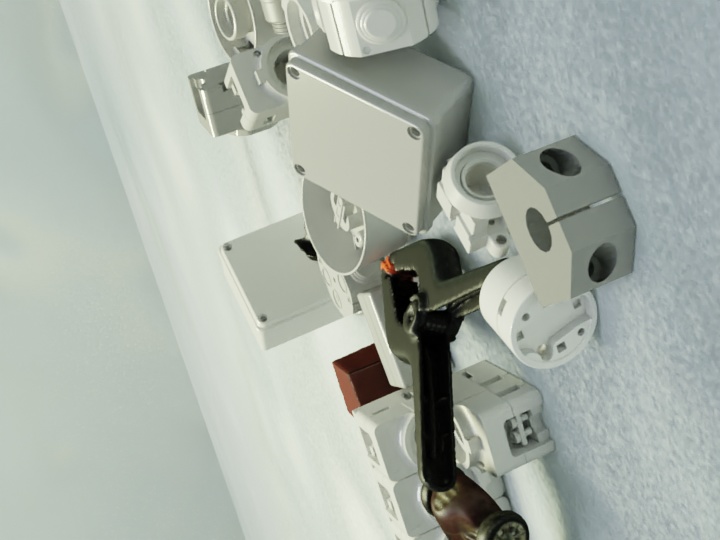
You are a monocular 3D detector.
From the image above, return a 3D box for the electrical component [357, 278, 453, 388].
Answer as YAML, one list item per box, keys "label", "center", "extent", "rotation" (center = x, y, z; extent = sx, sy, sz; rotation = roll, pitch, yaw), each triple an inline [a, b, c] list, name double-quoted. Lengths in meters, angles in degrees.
- label: "electrical component"
  center: [0.042, 0.049, 0.868]
  extent: [0.083, 0.047, 0.076]
  rotation: [70, 164, -4]

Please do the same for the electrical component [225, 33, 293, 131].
- label: "electrical component"
  center: [-0.055, -0.153, 0.847]
  extent: [0.050, 0.089, 0.056]
  rotation: [67, 164, 4]

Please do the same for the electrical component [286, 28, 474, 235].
- label: "electrical component"
  center: [0.012, -0.092, 0.694]
  extent: [0.109, 0.056, 0.108]
  rotation: [29, 149, 20]

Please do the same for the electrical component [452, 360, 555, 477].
- label: "electrical component"
  center: [0.089, 0.106, 0.771]
  extent: [0.089, 0.056, 0.050]
  rotation: [26, 135, 68]

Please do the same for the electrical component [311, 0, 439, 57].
- label: "electrical component"
  center: [0.008, -0.167, 0.638]
  extent: [0.080, 0.080, 0.051]
  rotation: [50, 162, 48]

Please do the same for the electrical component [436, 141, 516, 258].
- label: "electrical component"
  center: [0.073, -0.046, 0.645]
  extent: [0.055, 0.048, 0.066]
  rotation: [87, 157, -68]

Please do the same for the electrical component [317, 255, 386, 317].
- label: "electrical component"
  center: [0.000, 0.000, 0.937]
  extent: [0.080, 0.051, 0.080]
  rotation: [58, 161, 33]

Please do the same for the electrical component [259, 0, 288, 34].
- label: "electrical component"
  center: [-0.063, -0.213, 0.897]
  extent: [0.035, 0.035, 0.061]
  rotation: [45, 155, 55]

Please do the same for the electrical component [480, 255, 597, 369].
- label: "electrical component"
  center: [0.101, 0.022, 0.624]
  extent: [0.047, 0.055, 0.055]
  rotation: [-132, 25, -59]

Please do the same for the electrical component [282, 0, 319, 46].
- label: "electrical component"
  center: [-0.017, -0.175, 0.753]
  extent: [0.089, 0.056, 0.050]
  rotation: [61, 163, 26]

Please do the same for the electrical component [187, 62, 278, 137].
- label: "electrical component"
  center: [-0.108, -0.163, 1.009]
  extent: [0.050, 0.089, 0.055]
  rotation: [47, 154, 53]

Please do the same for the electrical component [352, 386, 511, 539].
- label: "electrical component"
  center: [0.065, 0.172, 0.876]
  extent: [0.062, 0.089, 0.150]
  rotation: [21, 131, 69]

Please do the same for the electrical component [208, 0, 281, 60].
- label: "electrical component"
  center: [-0.092, -0.230, 0.954]
  extent: [0.099, 0.064, 0.099]
  rotation: [42, 143, 42]

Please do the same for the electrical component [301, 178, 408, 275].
- label: "electrical component"
  center: [-0.005, -0.051, 0.862]
  extent: [0.099, 0.064, 0.099]
  rotation: [58, 161, 33]

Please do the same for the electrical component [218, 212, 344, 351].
- label: "electrical component"
  center: [-0.073, 0.009, 1.087]
  extent: [0.108, 0.109, 0.056]
  rotation: [60, 165, 27]
